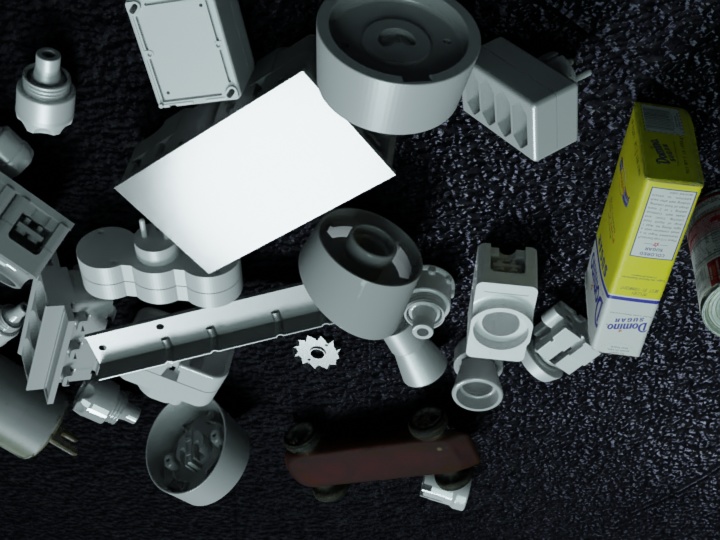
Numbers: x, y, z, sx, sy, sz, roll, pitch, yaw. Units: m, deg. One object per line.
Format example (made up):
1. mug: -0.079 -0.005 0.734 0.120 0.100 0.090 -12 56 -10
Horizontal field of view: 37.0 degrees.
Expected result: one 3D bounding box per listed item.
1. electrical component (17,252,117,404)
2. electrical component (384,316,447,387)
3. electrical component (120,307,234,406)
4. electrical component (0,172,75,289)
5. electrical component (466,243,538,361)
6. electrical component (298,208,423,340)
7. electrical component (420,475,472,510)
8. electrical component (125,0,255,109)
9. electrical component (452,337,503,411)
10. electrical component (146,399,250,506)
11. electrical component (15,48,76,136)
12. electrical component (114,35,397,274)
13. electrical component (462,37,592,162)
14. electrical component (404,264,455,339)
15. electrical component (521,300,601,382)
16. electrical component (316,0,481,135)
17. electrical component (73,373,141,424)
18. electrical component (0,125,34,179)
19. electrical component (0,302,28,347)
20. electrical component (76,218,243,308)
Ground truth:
1. electrical component: -0.263 0.052 0.962 0.063 0.078 0.121 -4 141 -30
2. electrical component: 0.045 0.066 0.953 0.044 0.044 0.065 -17 124 23
3. electrical component: -0.172 0.083 0.991 0.095 0.053 0.059 23 133 -13
4. electrical component: -0.317 -0.052 0.850 0.150 0.061 0.089 39 161 -26
5. electrical component: 0.118 0.031 0.896 0.050 0.055 0.089 6 134 3
6. electrical component: 0.000 0.000 0.856 0.099 0.099 0.064 20 127 -11
7. electrical component: 0.087 0.220 1.095 0.046 0.040 0.040 15 134 3
8. electrical component: -0.116 -0.169 0.740 0.062 0.061 0.096 -5 125 13
9. electrical component: 0.105 0.090 0.956 0.045 0.055 0.045 4 134 4
10. electrical component: -0.159 0.177 1.052 0.099 0.099 0.064 -22 133 26
11. electrical component: -0.233 -0.135 0.798 0.043 0.043 0.062 14 133 -5
12. electrical component: -0.076 -0.085 0.810 0.186 0.060 0.105 -26 125 29
13. electrical component: 0.124 -0.126 0.740 0.076 0.083 0.047 -28 135 -18
14. electrical component: 0.055 0.030 0.900 0.048 0.062 0.048 4 134 4
15. electrical component: 0.170 0.065 0.929 0.066 0.048 0.055 34 122 -22
16. electrical component: 0.022 -0.137 0.717 0.108 0.108 0.060 10 140 -1
17. electrical component: -0.246 0.131 1.055 0.062 0.043 0.043 28 131 -20
18. electrical component: -0.289 -0.101 0.844 0.035 0.035 0.061 -26 123 29
19. electrical component: -0.328 0.047 0.993 0.061 0.035 0.035 -30 123 28
20. electrical component: -0.168 -0.014 0.897 0.138 0.052 0.073 5 134 4
